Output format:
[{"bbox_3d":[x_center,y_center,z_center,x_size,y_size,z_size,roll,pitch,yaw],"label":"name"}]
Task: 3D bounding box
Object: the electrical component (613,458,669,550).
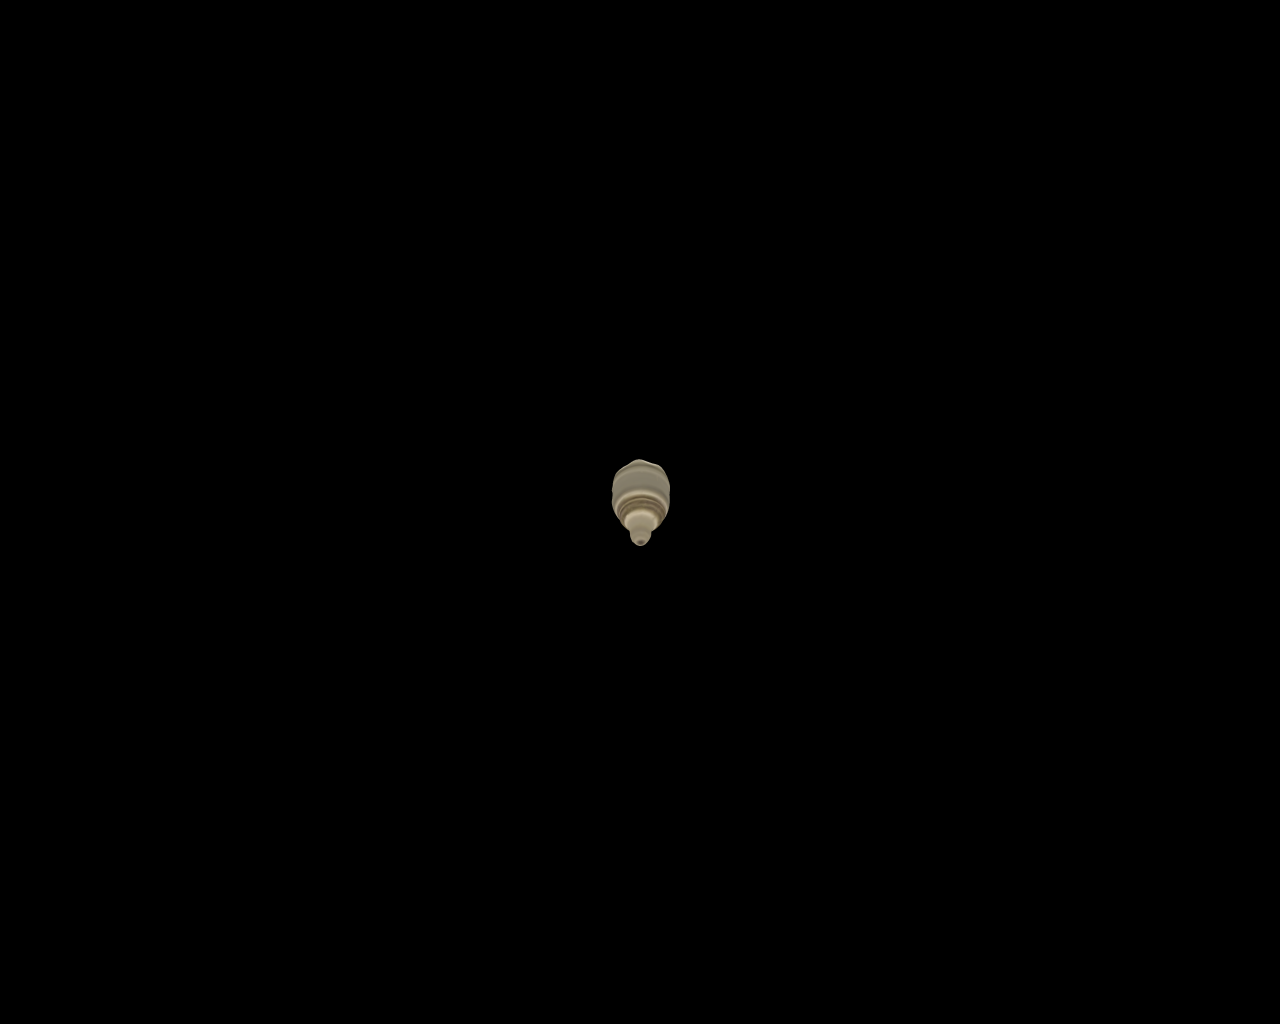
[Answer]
[{"bbox_3d":[0.001,-0.003,0.650,0.035,0.035,0.061,0,43,0],"label":"electrical component"}]
